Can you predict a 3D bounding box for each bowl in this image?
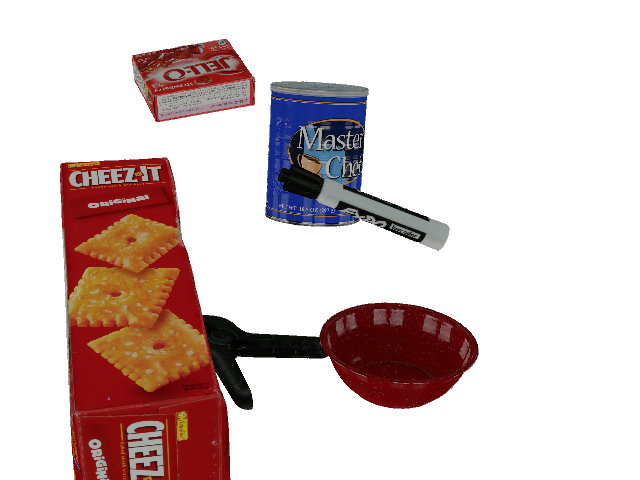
[{"bbox_3d":[0.078,0.124,1.093,0.162,0.055,0.162,2,25,-1],"label":"bowl"}]

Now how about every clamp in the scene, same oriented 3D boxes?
[{"bbox_3d":[-0.115,0.129,1.238,0.210,0.036,0.164,14,24,24],"label":"clamp"}]

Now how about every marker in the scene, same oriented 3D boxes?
[{"bbox_3d":[0.029,-0.023,0.711,0.121,0.020,0.020,21,-5,-13],"label":"marker"}]

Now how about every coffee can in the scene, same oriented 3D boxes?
[{"bbox_3d":[-0.005,-0.093,1.127,0.103,0.140,0.103,3,12,-1],"label":"coffee can"}]

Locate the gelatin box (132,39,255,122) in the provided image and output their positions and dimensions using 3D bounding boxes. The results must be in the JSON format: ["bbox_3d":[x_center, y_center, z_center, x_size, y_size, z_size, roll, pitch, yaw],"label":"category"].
[{"bbox_3d":[-0.108,-0.137,0.906,0.089,0.030,0.073,-13,40,-17],"label":"gelatin box"}]

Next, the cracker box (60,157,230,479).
[{"bbox_3d":[-0.096,0.077,0.573,0.072,0.164,0.214,-5,34,-11],"label":"cracker box"}]
